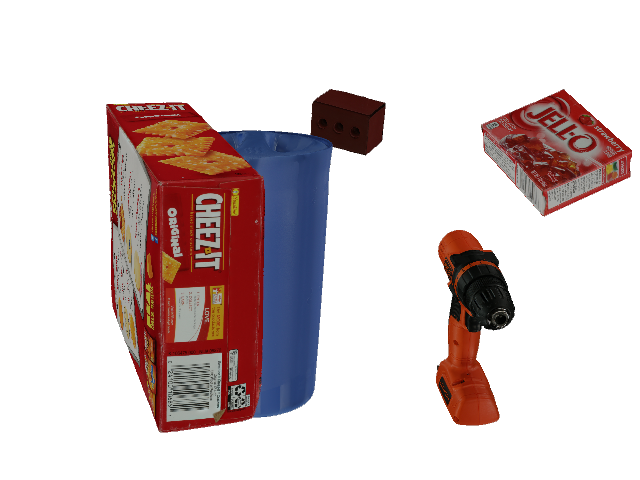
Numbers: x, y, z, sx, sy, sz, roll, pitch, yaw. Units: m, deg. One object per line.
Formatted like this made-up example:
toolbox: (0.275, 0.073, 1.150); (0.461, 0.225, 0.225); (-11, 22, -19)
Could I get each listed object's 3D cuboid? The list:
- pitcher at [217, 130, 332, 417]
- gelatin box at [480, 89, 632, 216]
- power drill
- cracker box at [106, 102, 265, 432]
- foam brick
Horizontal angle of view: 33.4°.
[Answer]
pitcher: (-0.052, 0.024, 0.952); (0.149, 0.243, 0.145); (-5, 17, -21)
gelatin box: (0.170, -0.066, 0.777); (0.073, 0.030, 0.089); (-23, 46, -9)
power drill: (0.166, 0.102, 1.150); (0.057, 0.188, 0.184); (-2, 24, -5)
cracker box: (-0.097, 0.006, 0.729); (0.072, 0.164, 0.214); (-4, 20, -18)
foam brick: (0.033, -0.144, 1.289); (0.078, 0.053, 0.051); (17, 32, 22)
